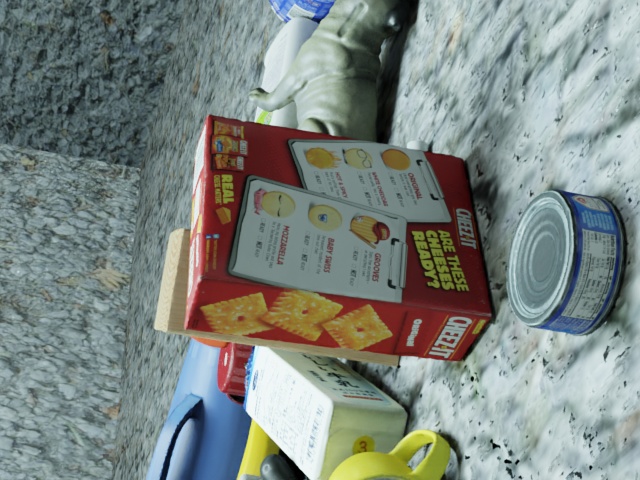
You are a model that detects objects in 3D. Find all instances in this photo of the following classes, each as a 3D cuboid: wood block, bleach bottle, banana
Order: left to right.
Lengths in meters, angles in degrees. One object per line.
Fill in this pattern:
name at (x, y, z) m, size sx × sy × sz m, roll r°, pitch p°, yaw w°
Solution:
banana at (-0.068, 0.243, 1.127) m, size 0.069 × 0.037 × 0.198 m, roll -60°, pitch -14°, yaw -75°
wood block at (-0.035, 0.052, 0.953) m, size 0.090 × 0.206 × 0.091 m, roll 170°, pitch 109°, yaw -75°
bleach bottle at (-0.043, -0.139, 1.225) m, size 0.103 × 0.068 × 0.250 m, roll -50°, pitch 22°, yaw 49°

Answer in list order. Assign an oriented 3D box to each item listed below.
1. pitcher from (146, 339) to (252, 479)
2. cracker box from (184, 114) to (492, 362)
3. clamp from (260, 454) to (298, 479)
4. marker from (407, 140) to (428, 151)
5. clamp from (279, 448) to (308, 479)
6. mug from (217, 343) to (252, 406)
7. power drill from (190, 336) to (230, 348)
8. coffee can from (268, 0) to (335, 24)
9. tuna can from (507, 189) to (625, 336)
pitcher at (-0.145, 0.242, 1.384) m, size 0.149 × 0.145 × 0.243 m, roll -143°, pitch 67°, yaw -74°
cracker box at (0.009, 0.000, 0.810) m, size 0.072 × 0.213 × 0.164 m, roll 113°, pitch 161°, yaw -47°
clamp at (0.004, 0.253, 0.888) m, size 0.039 × 0.120 × 0.171 m, roll -48°, pitch 29°, yaw 14°
marker at (0.082, -0.028, 0.931) m, size 0.020 × 0.020 × 0.121 m, roll 136°, pitch 141°, yaw -66°
clamp at (-0.031, 0.220, 1.162) m, size 0.210 × 0.036 × 0.164 m, roll -168°, pitch 88°, yaw -72°
mug at (-0.080, 0.158, 1.296) m, size 0.093 × 0.081 × 0.117 m, roll -98°, pitch 23°, yaw -49°
power drill at (-0.108, 0.046, 1.259) m, size 0.187 × 0.057 × 0.185 m, roll -79°, pitch 9°, yaw -62°
coffee can at (0.002, -0.317, 1.252) m, size 0.140 × 0.102 × 0.103 m, roll 151°, pitch 127°, yaw -72°
tuna can at (0.146, 0.013, 0.642) m, size 0.086 × 0.033 × 0.086 m, roll -171°, pitch 90°, yaw -75°
